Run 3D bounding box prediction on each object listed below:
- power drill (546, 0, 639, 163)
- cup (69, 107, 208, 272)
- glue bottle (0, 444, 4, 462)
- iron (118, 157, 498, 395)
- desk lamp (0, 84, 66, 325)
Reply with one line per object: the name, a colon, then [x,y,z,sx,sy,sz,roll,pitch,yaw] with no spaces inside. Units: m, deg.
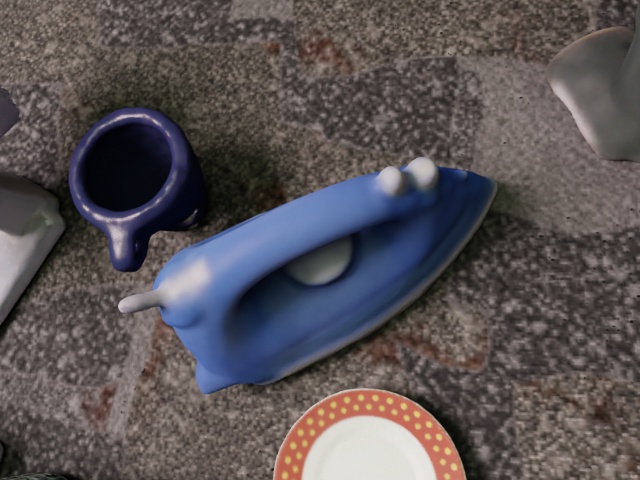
power drill: [0.198,-0.138,0.333,0.075,0.209,0.229,-27,72,4]
cup: [-0.124,-0.028,0.433,0.091,0.095,0.118,-3,75,11]
glue bottle: [-0.305,0.149,0.385,0.078,0.173,0.037,13,79,15]
iron: [0.003,0.001,0.374,0.258,0.141,0.118,-29,72,4]
desk lamp: [-0.285,-0.042,0.408,0.117,0.214,0.203,27,83,17]
